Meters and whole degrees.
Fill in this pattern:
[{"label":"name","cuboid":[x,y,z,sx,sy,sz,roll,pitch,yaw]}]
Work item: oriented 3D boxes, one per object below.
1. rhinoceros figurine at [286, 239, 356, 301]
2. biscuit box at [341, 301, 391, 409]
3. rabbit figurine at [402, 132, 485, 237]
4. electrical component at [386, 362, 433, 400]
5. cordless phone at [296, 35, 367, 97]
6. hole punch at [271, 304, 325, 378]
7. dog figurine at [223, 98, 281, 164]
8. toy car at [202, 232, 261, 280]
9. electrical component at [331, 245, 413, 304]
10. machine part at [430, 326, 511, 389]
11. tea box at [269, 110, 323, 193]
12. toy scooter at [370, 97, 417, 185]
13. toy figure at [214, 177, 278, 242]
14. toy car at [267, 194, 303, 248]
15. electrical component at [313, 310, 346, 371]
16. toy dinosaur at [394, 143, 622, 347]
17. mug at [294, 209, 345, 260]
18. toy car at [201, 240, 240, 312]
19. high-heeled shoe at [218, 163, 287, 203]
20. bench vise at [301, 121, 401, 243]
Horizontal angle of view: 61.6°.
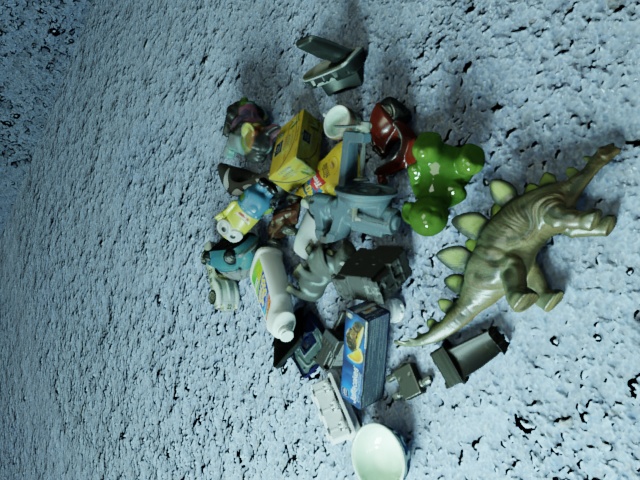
[{"label":"rhinoceros figurine","cuboid":[0.005,0.066,1.128,0.190,0.112,0.073,-52,8,40]},{"label":"biscuit box","cuboid":[0.084,0.217,1.008,0.059,0.063,0.202,26,123,45]},{"label":"rabbit figurine","cuboid":[0.191,-0.077,0.934,0.159,0.121,0.170,107,-174,-63]},{"label":"electrical component","cuboid":[0.165,0.259,0.994,0.094,0.021,0.063,-38,57,34]},{"label":"cordless phone","cuboid":[-0.002,-0.387,1.167,0.147,0.184,0.088,-5,84,43]},{"label":"hole punch","cuboid":[-0.039,0.224,1.169,0.142,0.092,0.116,-54,23,26]},{"label":"dog figurine","cuboid":[-0.163,-0.272,1.303,0.219,0.108,0.191,170,103,-68]},{"label":"toy car","cuboid":[-0.210,0.050,1.339,0.162,0.109,0.102,-10,114,36]},{"label":"electrical component","cuboid":[0.105,0.059,1.022,0.115,0.134,0.058,3,123,42]},{"label":"machine part","cuboid":[0.252,0.193,0.909,0.139,0.039,0.084,-37,62,34]},{"label":"tea box","cuboid":[-0.053,-0.202,1.221,0.098,0.068,0.170,-32,38,35]},{"label":"toy scooter","cuboid":[0.142,-0.186,1.068,0.135,0.075,0.184,-48,58,29]},{"label":"toy figure","cuboid":[-0.170,-0.068,1.274,0.082,0.089,0.180,46,106,13]},{"label":"toy car","cuboid":[-0.085,-0.042,1.221,0.202,0.053,0.089,146,138,-70]},{"label":"electrical component","cuboid":[0.043,0.204,1.089,0.048,0.074,0.119,39,107,42]},{"label":"toy dinosaur","cuboid":[0.295,0.031,0.862,0.471,0.105,0.199,-53,43,12]},{"label":"mug","cuboid":[-0.002,-0.004,1.179,0.109,0.081,0.107,35,121,4]},{"label":"toy car","cuboid":[-0.259,0.094,1.401,0.056,0.073,0.202,-37,58,34]},{"label":"high-heeled shoe","cuboid":[-0.170,-0.173,1.345,0.249,0.086,0.145,36,128,24]},{"label":"bench vise","cuboid":[0.060,-0.109,1.037,0.224,0.129,0.240,21,115,45]}]
